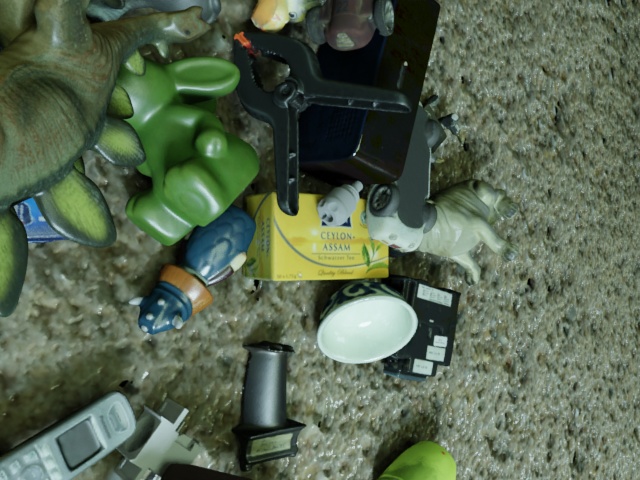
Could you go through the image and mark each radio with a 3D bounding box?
[{"bbox_3d":[0.049,-0.178,0.626,0.073,0.131,0.229,25,74,-35],"label":"radio"}]

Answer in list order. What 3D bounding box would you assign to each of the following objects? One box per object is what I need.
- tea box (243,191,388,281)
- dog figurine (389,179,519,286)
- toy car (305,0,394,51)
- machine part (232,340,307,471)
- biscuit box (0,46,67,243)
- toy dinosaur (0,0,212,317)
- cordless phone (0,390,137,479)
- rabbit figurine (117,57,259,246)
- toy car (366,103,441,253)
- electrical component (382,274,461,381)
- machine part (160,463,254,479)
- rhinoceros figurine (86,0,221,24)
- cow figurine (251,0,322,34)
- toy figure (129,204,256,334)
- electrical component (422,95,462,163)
[{"bbox_3d":[-0.001,-0.002,0.625,0.169,0.068,0.098,0,89,-37],"label":"tea box"},{"bbox_3d":[0.162,-0.042,0.743,0.190,0.121,0.172,22,41,-18],"label":"dog figurine"},{"bbox_3d":[0.041,-0.295,0.572,0.053,0.089,0.202,32,65,-59],"label":"toy car"},{"bbox_3d":[-0.056,0.182,0.602,0.084,0.039,0.138,-2,93,-29],"label":"machine part"},{"bbox_3d":[-0.240,-0.099,0.446,0.059,0.063,0.202,-2,90,-36],"label":"biscuit box"},{"bbox_3d":[-0.218,-0.052,0.300,0.471,0.105,0.198,-43,128,-43],"label":"toy dinosaur"},{"bbox_3d":[-0.227,0.221,0.443,0.184,0.089,0.146,-28,106,-39],"label":"cordless phone"},{"bbox_3d":[-0.135,-0.107,0.495,0.170,0.121,0.159,49,57,-17],"label":"rabbit figurine"},{"bbox_3d":[0.098,-0.085,0.638,0.073,0.056,0.201,20,64,-29],"label":"toy car"},{"bbox_3d":[0.128,0.122,0.730,0.115,0.058,0.134,20,78,-34],"label":"electrical component"},{"bbox_3d":[-0.123,0.321,0.493,0.201,0.087,0.201,36,79,-39],"label":"machine part"},{"bbox_3d":[-0.182,-0.249,0.493,0.190,0.073,0.112,-1,101,-39],"label":"rhinoceros figurine"},{"bbox_3d":[-0.031,-0.305,0.609,0.098,0.068,0.167,9,86,-47],"label":"cow figurine"},{"bbox_3d":[-0.122,0.032,0.536,0.154,0.064,0.057,-55,137,-24],"label":"toy figure"},{"bbox_3d":[0.158,-0.152,0.764,0.102,0.045,0.078,-42,115,-30],"label":"electrical component"}]
